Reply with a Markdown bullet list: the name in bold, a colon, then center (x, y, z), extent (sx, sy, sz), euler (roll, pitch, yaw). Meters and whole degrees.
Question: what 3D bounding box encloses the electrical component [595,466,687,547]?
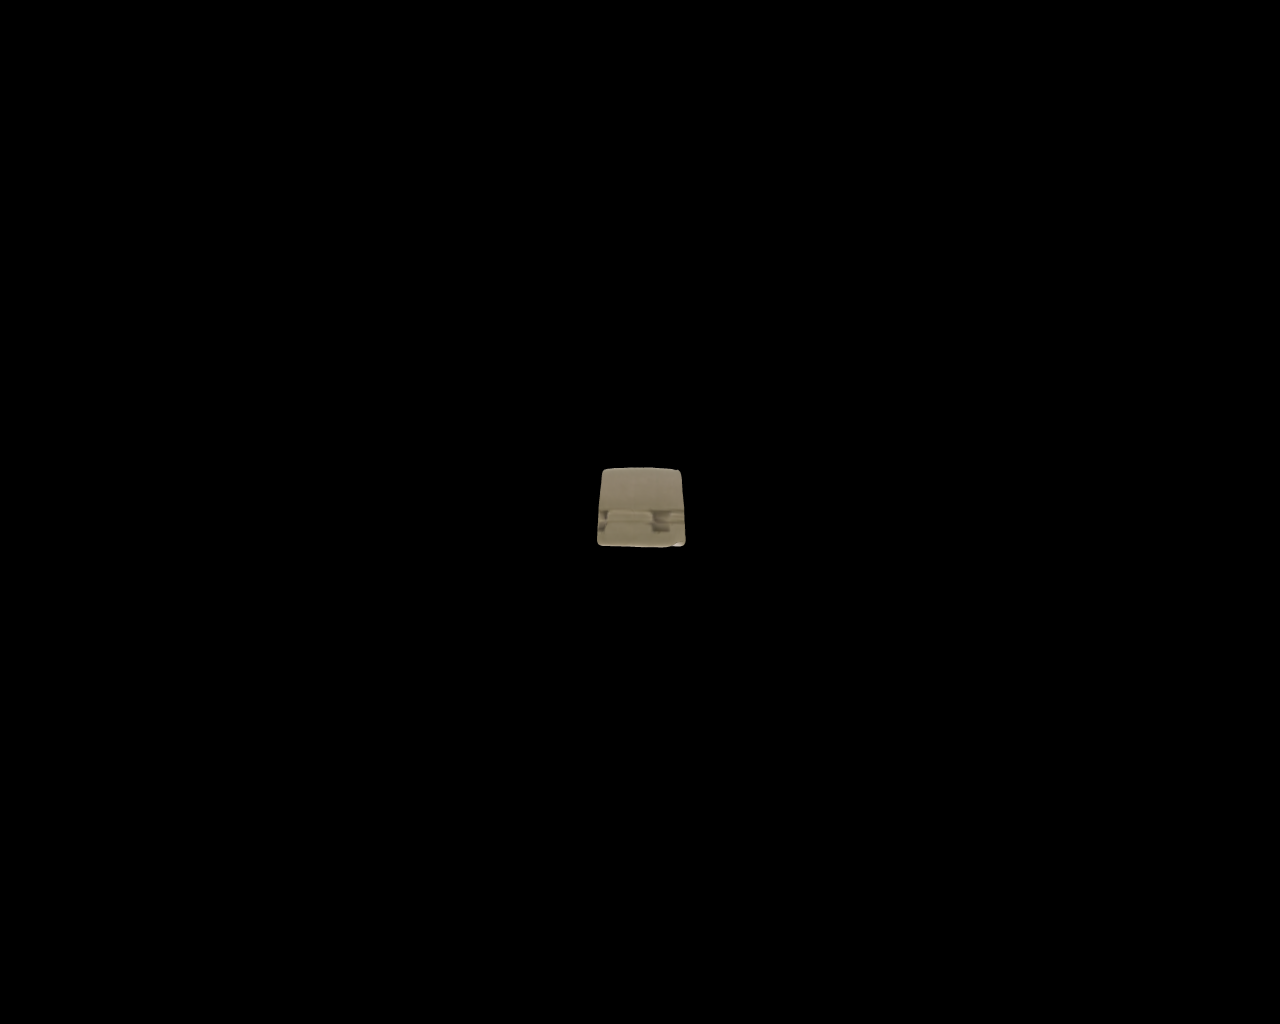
- **electrical component**: center (0.001, -0.003, 0.650), extent (0.055, 0.047, 0.055), euler (0, -2, 0)
